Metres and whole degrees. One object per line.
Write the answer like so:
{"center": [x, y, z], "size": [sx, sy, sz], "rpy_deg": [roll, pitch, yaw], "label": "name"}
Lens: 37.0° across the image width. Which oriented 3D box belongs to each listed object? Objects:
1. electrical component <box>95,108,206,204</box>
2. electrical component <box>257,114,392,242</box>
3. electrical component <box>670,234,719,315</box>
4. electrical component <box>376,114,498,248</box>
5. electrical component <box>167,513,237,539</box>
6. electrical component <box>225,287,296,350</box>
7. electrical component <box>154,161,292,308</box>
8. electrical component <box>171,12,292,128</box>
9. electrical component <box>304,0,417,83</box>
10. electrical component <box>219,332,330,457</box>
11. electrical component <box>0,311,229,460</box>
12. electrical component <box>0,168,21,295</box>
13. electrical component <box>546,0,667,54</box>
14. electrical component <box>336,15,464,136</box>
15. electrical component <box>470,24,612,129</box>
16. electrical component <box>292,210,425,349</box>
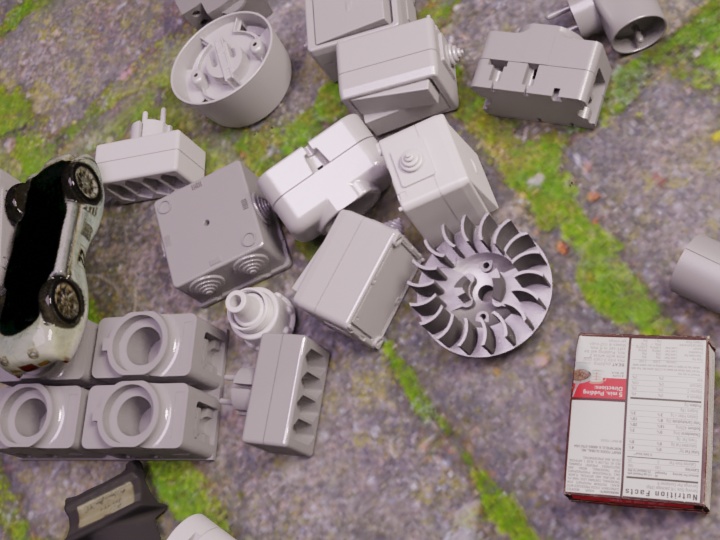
{"center": [-0.180, -0.105, 0.930], "size": [0.083, 0.047, 0.075], "rpy_deg": [-7, 68, 21], "label": "electrical component"}
{"center": [-0.023, -0.067, 0.836], "size": [0.095, 0.053, 0.059], "rpy_deg": [-35, 78, -2], "label": "electrical component"}
{"center": [0.251, 0.013, 0.704], "size": [0.081, 0.043, 0.043], "rpy_deg": [30, 84, 29], "label": "electrical component"}
{"center": [0.057, -0.068, 0.786], "size": [0.061, 0.096, 0.061], "rpy_deg": [-23, 64, 11], "label": "electrical component"}
{"center": [-0.112, 0.212, 0.779], "size": [0.047, 0.055, 0.055], "rpy_deg": [26, 82, 25], "label": "electrical component"}
{"center": [-0.081, 0.033, 0.828], "size": [0.048, 0.062, 0.048], "rpy_deg": [-8, 68, 20], "label": "electrical component"}
{"center": [-0.114, -0.030, 0.873], "size": [0.100, 0.048, 0.099], "rpy_deg": [-25, 63, 13], "label": "electrical component"}
{"center": [-0.109, -0.172, 0.915], "size": [0.099, 0.064, 0.099], "rpy_deg": [-8, 68, 21], "label": "electrical component"}
{"center": [-0.006, -0.201, 0.884], "size": [0.096, 0.061, 0.061], "rpy_deg": [-12, 67, 19], "label": "electrical component"}
{"center": [-0.072, 0.092, 0.810], "size": [0.076, 0.047, 0.083], "rpy_deg": [2, 72, 24], "label": "electrical component"}
{"center": [-0.206, 0.094, 0.859], "size": [0.186, 0.060, 0.105], "rpy_deg": [-4, 69, 22], "label": "electrical component"}
{"center": [-0.307, -0.019, 0.917], "size": [0.056, 0.108, 0.108], "rpy_deg": [-13, 67, 16], "label": "electrical component"}
{"center": [0.181, -0.200, 0.814], "size": [0.079, 0.043, 0.077], "rpy_deg": [-22, 64, 14], "label": "electrical component"}
{"center": [0.036, -0.151, 0.846], "size": [0.096, 0.062, 0.061], "rpy_deg": [-12, 67, 19], "label": "electrical component"}
{"center": [0.138, -0.147, 0.808], "size": [0.089, 0.050, 0.055], "rpy_deg": [12, 77, 26], "label": "electrical component"}
{"center": [0.000, 0.000, 0.805], "size": [0.061, 0.062, 0.096], "rpy_deg": [24, 81, 28], "label": "electrical component"}
